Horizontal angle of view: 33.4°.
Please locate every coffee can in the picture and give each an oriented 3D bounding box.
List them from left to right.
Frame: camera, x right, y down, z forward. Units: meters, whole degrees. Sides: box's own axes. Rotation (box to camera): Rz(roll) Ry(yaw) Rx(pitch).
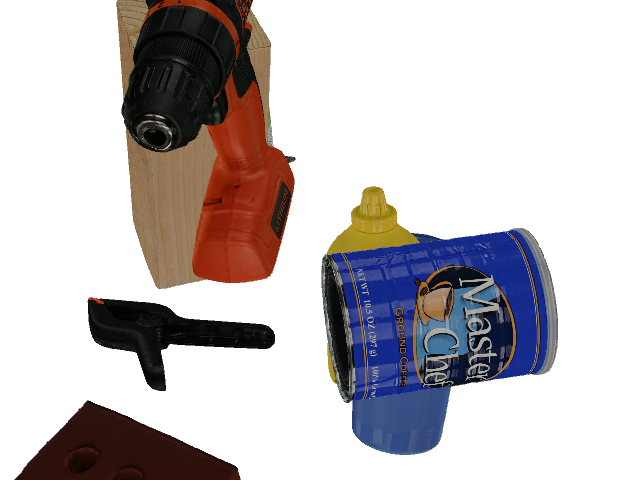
[{"bbox_3d":[0.078,0.051,0.733,0.140,0.103,0.103,-7,1,-7],"label":"coffee can"}]

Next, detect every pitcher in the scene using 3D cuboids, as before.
[{"bbox_3d":[0.091,0.120,1.230,0.149,0.243,0.145,7,17,6],"label":"pitcher"}]

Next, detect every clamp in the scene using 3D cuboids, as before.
[{"bbox_3d":[-0.175,0.099,1.097,0.210,0.036,0.164,12,19,31],"label":"clamp"}]

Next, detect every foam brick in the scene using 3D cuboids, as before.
[{"bbox_3d":[-0.075,0.111,0.428,0.078,0.051,0.052,18,44,23],"label":"foam brick"}]

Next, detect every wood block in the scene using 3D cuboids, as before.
[{"bbox_3d":[-0.094,-0.073,0.798,0.090,0.206,0.090,-11,45,-16],"label":"wood block"}]

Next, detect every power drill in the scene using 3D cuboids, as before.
[{"bbox_3d":[-0.059,-0.064,0.613,0.057,0.188,0.184,3,45,10],"label":"power drill"}]

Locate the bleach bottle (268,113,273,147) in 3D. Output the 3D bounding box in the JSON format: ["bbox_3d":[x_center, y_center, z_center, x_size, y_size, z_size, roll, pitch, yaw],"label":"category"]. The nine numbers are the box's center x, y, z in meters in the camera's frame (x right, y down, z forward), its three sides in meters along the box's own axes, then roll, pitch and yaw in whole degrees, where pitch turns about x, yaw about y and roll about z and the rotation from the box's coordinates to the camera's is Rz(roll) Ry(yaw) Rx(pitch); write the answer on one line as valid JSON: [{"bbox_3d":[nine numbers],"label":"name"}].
[{"bbox_3d":[-0.077,-0.111,1.089,0.068,0.251,0.102,0,28,2],"label":"bleach bottle"}]

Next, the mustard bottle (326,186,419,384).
[{"bbox_3d":[0.051,0.042,0.977,0.096,0.192,0.058,-4,26,-1],"label":"mustard bottle"}]
